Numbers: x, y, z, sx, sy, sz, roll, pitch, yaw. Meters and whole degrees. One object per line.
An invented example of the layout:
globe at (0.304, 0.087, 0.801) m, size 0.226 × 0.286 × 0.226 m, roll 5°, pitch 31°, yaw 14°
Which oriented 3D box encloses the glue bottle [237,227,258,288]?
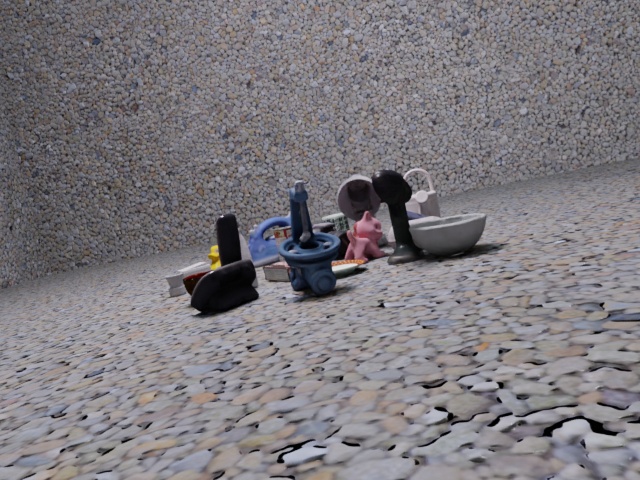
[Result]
glue bottle at (-0.189, 0.030, 1.353) m, size 0.037 × 0.173 × 0.078 m, roll -15°, pitch 6°, yaw -27°

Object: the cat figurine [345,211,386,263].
cat figurine at (0.110, -0.009, 1.406) m, size 0.067 × 0.118 × 0.128 m, roll -6°, pitch 8°, yaw 45°

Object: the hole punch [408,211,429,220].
hole punch at (0.274, -0.046, 1.579) m, size 0.101 × 0.091 × 0.109 m, roll -11°, pitch 5°, yaw 11°

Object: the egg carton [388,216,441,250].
egg carton at (0.244, -0.015, 1.433) m, size 0.150 × 0.069 × 0.107 m, roll -11°, pitch 5°, yaw 9°

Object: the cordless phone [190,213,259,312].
cordless phone at (-0.205, 0.044, 1.165) m, size 0.093 × 0.185 × 0.148 m, roll -8°, pitch 6°, yaw 32°

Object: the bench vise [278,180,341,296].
bench vise at (-0.044, -0.004, 1.134) m, size 0.122 × 0.220 × 0.206 m, roll -15°, pitch 6°, yaw -32°

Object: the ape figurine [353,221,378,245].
ape figurine at (0.112, -0.005, 1.494) m, size 0.078 × 0.092 × 0.076 m, roll -15°, pitch 6°, yaw -32°

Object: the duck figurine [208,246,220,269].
duck figurine at (-0.316, 0.059, 1.805) m, size 0.077 × 0.086 × 0.105 m, roll -9°, pitch 6°, yaw 27°

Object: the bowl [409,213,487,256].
bowl at (0.280, -0.007, 1.238) m, size 0.167 × 0.075 × 0.167 m, roll -12°, pitch 5°, yaw 1°

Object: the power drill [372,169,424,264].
power drill at (0.172, -0.057, 1.279) m, size 0.075 × 0.208 × 0.230 m, roll -10°, pitch 6°, yaw 18°

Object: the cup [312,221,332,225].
cup at (0.002, -0.002, 1.693) m, size 0.091 × 0.095 × 0.118 m, roll -11°, pitch 5°, yaw 9°

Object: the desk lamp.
desk lamp at (0.120, -0.081, 1.629) m, size 0.118 × 0.213 × 0.203 m, roll -11°, pitch 5°, yaw 5°

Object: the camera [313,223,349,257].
camera at (0.014, 0.006, 1.554) m, size 0.143 × 0.101 × 0.136 m, roll -16°, pitch 6°, yaw -35°

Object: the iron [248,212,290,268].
iron at (-0.152, -0.003, 1.797) m, size 0.118 × 0.141 × 0.259 m, roll -7°, pitch 7°, yaw 41°

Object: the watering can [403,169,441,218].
watering can at (0.306, -0.118, 1.716) m, size 0.101 × 0.194 × 0.172 m, roll -13°, pitch 6°, yaw -14°
